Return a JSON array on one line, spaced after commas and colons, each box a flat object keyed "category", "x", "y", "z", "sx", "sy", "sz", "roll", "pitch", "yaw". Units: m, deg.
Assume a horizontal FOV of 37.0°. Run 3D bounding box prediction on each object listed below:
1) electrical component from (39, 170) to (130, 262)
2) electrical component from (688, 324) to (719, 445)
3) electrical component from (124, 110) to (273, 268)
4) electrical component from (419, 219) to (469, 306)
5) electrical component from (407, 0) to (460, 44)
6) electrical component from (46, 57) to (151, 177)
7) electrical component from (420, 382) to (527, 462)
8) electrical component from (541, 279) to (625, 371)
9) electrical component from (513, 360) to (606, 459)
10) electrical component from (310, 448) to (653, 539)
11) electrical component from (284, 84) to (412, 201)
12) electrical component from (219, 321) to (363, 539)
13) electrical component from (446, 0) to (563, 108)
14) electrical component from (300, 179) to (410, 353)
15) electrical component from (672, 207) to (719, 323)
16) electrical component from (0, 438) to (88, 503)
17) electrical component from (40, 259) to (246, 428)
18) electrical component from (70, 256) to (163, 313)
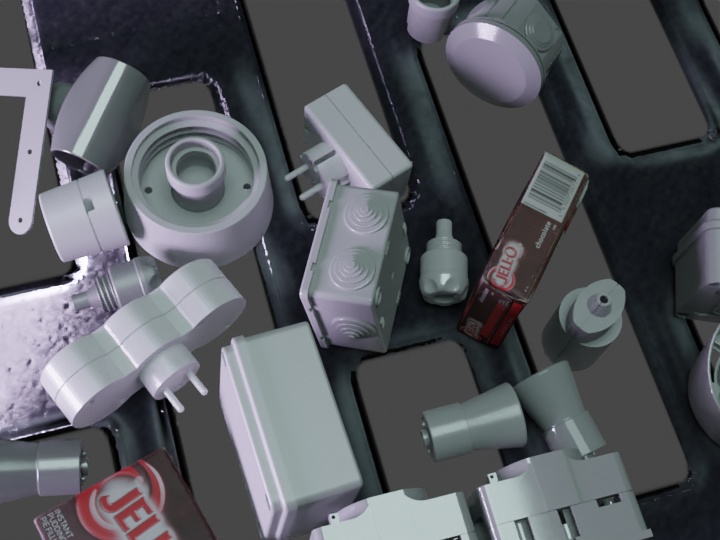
[{"category": "electrical component", "x": -0.191, "y": -0.036, "z": 0.743, "sx": 0.047, "sy": 0.055, "sz": 0.055, "roll": -19, "pitch": 69, "yaw": -10}, {"category": "electrical component", "x": 0.275, "y": 0.077, "z": 0.731, "sx": 0.099, "sy": 0.064, "sz": 0.099, "roll": 2, "pitch": 65, "yaw": -4}, {"category": "electrical component", "x": -0.115, "y": -0.062, "z": 0.758, "sx": 0.108, "sy": 0.060, "sz": 0.108, "roll": 2, "pitch": 66, "yaw": -5}, {"category": "electrical component", "x": 0.060, "y": -0.007, "z": 0.765, "sx": 0.035, "sy": 0.035, "sz": 0.061, "roll": 4, "pitch": 63, "yaw": -4}, {"category": "electrical component", "x": 0.056, "y": -0.206, "z": 0.847, "sx": 0.040, "sy": 0.046, "sz": 0.040, "roll": 2, "pitch": 66, "yaw": -5}, {"category": "electrical component", "x": -0.203, "y": -0.114, "z": 0.781, "sx": 0.079, "sy": 0.044, "sz": 0.077, "roll": 17, "pitch": 75, "yaw": 19}, {"category": "electrical component", "x": 0.073, "y": 0.104, "z": 0.713, "sx": 0.065, "sy": 0.044, "sz": 0.044, "roll": -14, "pitch": 68, "yaw": -6}, {"category": "electrical component", "x": 0.154, "y": 0.035, "z": 0.729, "sx": 0.043, "sy": 0.081, "sz": 0.043, "roll": 2, "pitch": 66, "yaw": -5}, {"category": "electrical component", "x": 0.136, "y": 0.099, "z": 0.721, "sx": 0.044, "sy": 0.044, "sz": 0.065, "roll": -24, "pitch": 75, "yaw": -15}, {"category": "electrical component", "x": 0.064, "y": 0.164, "z": 0.649, "sx": 0.186, "sy": 0.105, "sz": 0.060, "roll": -12, "pitch": 68, "yaw": -11}, {"category": "electrical component", "x": -0.018, "y": -0.077, "z": 0.781, "sx": 0.076, "sy": 0.047, "sz": 0.083, "roll": -33, "pitch": 73, "yaw": -18}, {"category": "electrical component", "x": -0.045, "y": 0.103, "z": 0.665, "sx": 0.056, "sy": 0.108, "sz": 0.108, "roll": -15, "pitch": 68, "yaw": -14}, {"category": "electrical component", "x": 0.110, "y": -0.167, "z": 0.817, "sx": 0.080, "sy": 0.080, "sz": 0.051, "roll": 32, "pitch": 62, "yaw": 9}, {"category": "electrical component", "x": 0.000, "y": 0.000, "z": 0.722, "sx": 0.048, "sy": 0.099, "sz": 0.099, "roll": 8, "pitch": 65, "yaw": 12}, {"category": "electrical component", "x": 0.286, "y": 0.001, "z": 0.759, "sx": 0.113, "sy": 0.078, "sz": 0.057, "roll": 7, "pitch": 68, "yaw": -2}, {"category": "electrical component", "x": -0.205, "y": 0.125, "z": 0.677, "sx": 0.065, "sy": 0.044, "sz": 0.044, "roll": -1, "pitch": 66, "yaw": -11}, {"category": "electrical component", "x": -0.131, "y": 0.059, "z": 0.706, "sx": 0.138, "sy": 0.052, "sz": 0.073, "roll": -36, "pitch": 74, "yaw": -19}, {"category": "electrical component", "x": -0.166, "y": 0.014, "z": 0.733, "sx": 0.061, "sy": 0.035, "sz": 0.035, "roll": -18, "pitch": 69, "yaw": -11}]
